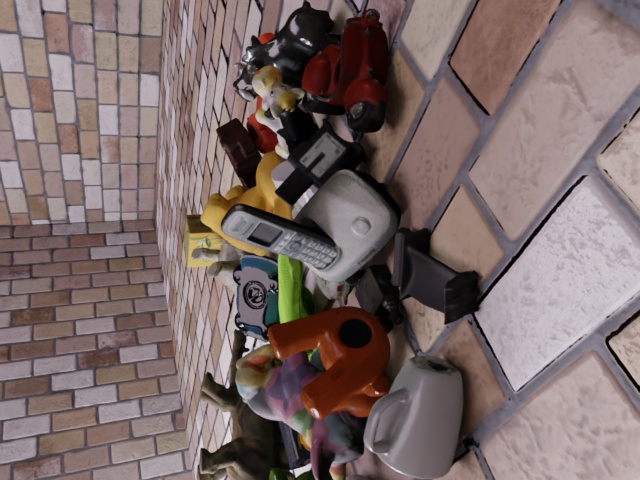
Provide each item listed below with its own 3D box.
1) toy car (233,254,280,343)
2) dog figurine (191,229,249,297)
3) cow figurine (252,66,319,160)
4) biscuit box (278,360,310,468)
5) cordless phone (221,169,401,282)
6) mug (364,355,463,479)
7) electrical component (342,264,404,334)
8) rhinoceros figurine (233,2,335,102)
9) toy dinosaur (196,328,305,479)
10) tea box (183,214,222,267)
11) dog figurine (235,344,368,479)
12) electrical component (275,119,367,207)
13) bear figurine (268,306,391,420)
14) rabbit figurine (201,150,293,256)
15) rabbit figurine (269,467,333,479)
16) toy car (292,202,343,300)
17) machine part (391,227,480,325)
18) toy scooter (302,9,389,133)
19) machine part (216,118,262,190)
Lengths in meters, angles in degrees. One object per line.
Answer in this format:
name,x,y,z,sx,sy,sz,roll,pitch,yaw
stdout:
toy car,-0.094,0.102,0.999,0.109,0.103,0.161,9,103,29
dog figurine,-0.141,0.044,1.104,0.172,0.190,0.121,-43,46,3
cow figurine,-0.042,-0.173,0.793,0.098,0.068,0.167,44,171,37
biscuit box,-0.045,0.293,0.964,0.062,0.059,0.203,115,143,-51
cordless phone,-0.012,-0.031,0.638,0.146,0.184,0.089,-46,41,36
mug,0.096,0.175,0.553,0.081,0.109,0.107,29,108,63
electrical component,0.063,0.077,0.684,0.078,0.045,0.102,113,146,-50
rhinoceros figurine,-0.056,-0.267,0.797,0.190,0.112,0.073,-28,66,43
toy dinosaur,-0.121,0.388,0.971,0.105,0.199,0.471,117,151,-63
tea box,-0.203,-0.002,1.155,0.068,0.170,0.098,-118,31,-45
dog figurine,-0.026,0.249,0.766,0.108,0.192,0.219,52,-164,-45
electrical component,-0.003,-0.090,0.700,0.075,0.119,0.047,38,177,17
bear figurine,0.023,0.164,0.642,0.120,0.132,0.195,55,159,33
rabbit figurine,-0.097,-0.065,0.910,0.162,0.122,0.173,42,110,17
rabbit figurine,-0.043,0.438,0.851,0.170,0.121,0.159,-51,33,26
toy car,-0.002,-0.002,0.797,0.073,0.056,0.202,88,162,-46
machine part,0.114,0.037,0.568,0.139,0.039,0.084,-138,54,-61
toy scooter,0.034,-0.217,0.671,0.184,0.075,0.135,-138,49,-56
machine part,-0.144,-0.148,1.052,0.179,0.056,0.179,61,174,10
